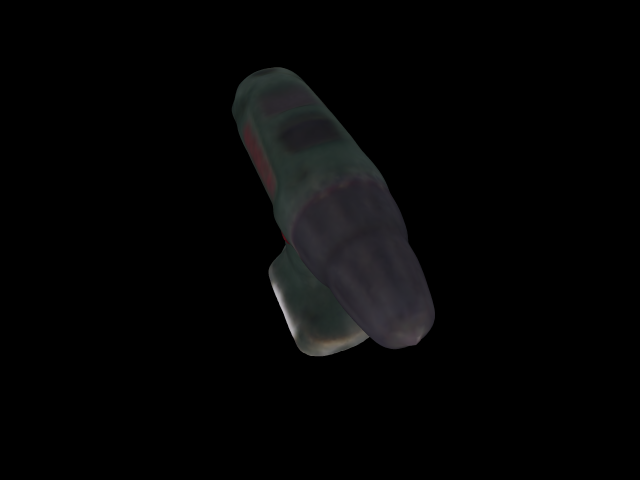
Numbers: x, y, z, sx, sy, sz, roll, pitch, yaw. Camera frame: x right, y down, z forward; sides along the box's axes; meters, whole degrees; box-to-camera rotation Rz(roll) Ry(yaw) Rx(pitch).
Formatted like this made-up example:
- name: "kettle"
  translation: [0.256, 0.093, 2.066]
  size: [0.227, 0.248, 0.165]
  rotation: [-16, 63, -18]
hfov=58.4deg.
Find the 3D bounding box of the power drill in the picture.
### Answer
- name: "power drill"
  translation: [0.004, 0.001, 0.400]
  size: [0.076, 0.208, 0.229]
  rotation: [-21, 62, -11]
